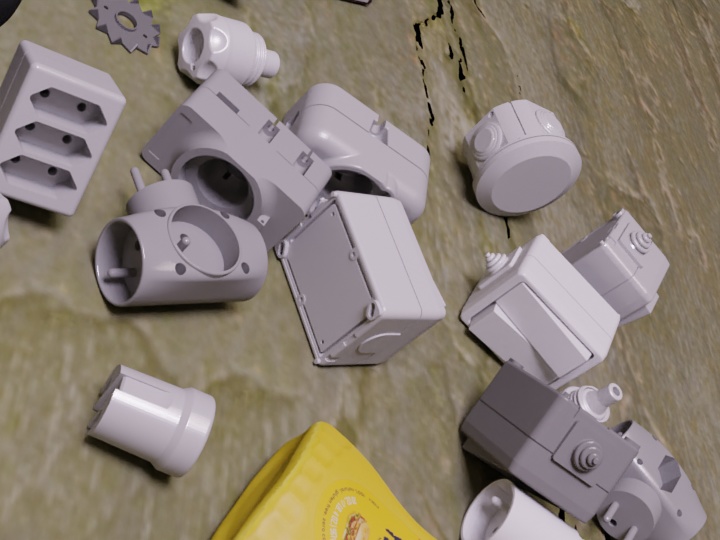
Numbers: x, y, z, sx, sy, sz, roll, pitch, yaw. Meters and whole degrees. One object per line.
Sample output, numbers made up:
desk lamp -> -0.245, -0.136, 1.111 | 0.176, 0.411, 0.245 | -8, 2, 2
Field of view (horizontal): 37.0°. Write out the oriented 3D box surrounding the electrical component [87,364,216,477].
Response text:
electrical component -> -0.095, 0.067, 0.487 | 0.046, 0.040, 0.040 | 26, 43, -19

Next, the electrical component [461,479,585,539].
electrical component -> 0.101, 0.157, 0.602 | 0.081, 0.043, 0.043 | 38, 39, -15

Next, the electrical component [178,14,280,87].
electrical component -> -0.078, -0.133, 0.666 | 0.062, 0.043, 0.043 | 4, 56, -45

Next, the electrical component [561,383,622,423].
electrical component -> 0.141, 0.089, 0.685 | 0.035, 0.061, 0.035 | 22, 49, -27

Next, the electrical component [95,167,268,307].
electrical component -> -0.096, -0.020, 0.552 | 0.077, 0.044, 0.079 | -1, 60, -45

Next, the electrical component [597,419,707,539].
electrical component -> 0.175, 0.147, 0.685 | 0.077, 0.043, 0.079 | 53, 37, 3

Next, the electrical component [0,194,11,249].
electrical component -> -0.185, -0.016, 0.462 | 0.043, 0.043, 0.062 | 50, 39, 0

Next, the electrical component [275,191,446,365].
electrical component -> 0.000, 0.000, 0.618 | 0.061, 0.062, 0.096 | 3, 57, -44

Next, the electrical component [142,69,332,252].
electrical component -> -0.070, -0.058, 0.606 | 0.089, 0.050, 0.055 | 42, 38, -11

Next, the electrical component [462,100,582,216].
electrical component -> 0.118, -0.081, 0.791 | 0.080, 0.080, 0.051 | 15, 44, -37

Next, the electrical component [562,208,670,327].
electrical component -> 0.173, 0.007, 0.757 | 0.061, 0.096, 0.062 | 50, 38, -3

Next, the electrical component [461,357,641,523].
electrical component -> 0.107, 0.101, 0.615 | 0.062, 0.061, 0.096 | 36, -1, -18

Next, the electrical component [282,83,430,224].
electrical component -> -0.005, -0.062, 0.671 | 0.095, 0.054, 0.059 | 33, 41, -22

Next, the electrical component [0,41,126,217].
electrical component -> -0.157, -0.076, 0.529 | 0.047, 0.065, 0.076 | 19, 18, -33

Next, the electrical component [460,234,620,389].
electrical component -> 0.113, 0.028, 0.708 | 0.096, 0.062, 0.061 | 46, 38, -6
